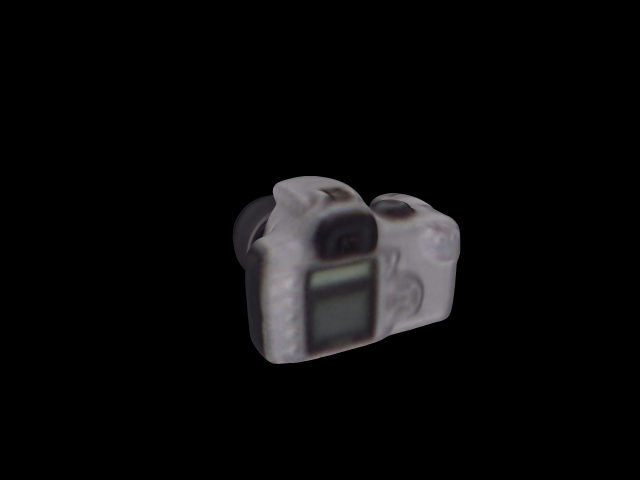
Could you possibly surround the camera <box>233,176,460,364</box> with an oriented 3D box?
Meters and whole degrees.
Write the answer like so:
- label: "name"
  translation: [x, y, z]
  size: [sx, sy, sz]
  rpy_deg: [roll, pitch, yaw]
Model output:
- label: "camera"
  translation: [0.004, 0.001, 0.400]
  size: [0.143, 0.101, 0.136]
  rpy_deg: [-10, 22, -26]
